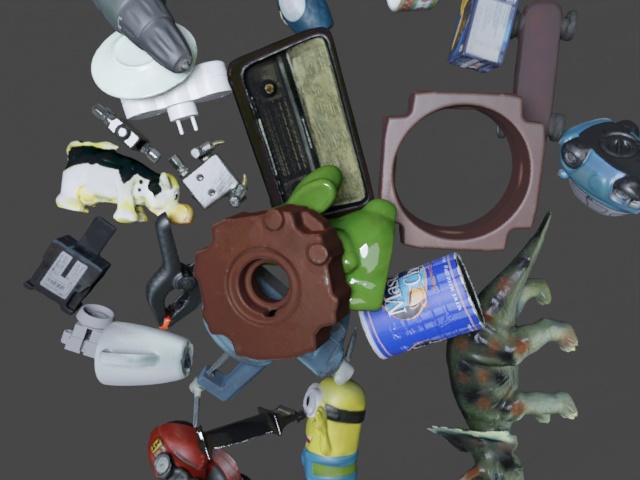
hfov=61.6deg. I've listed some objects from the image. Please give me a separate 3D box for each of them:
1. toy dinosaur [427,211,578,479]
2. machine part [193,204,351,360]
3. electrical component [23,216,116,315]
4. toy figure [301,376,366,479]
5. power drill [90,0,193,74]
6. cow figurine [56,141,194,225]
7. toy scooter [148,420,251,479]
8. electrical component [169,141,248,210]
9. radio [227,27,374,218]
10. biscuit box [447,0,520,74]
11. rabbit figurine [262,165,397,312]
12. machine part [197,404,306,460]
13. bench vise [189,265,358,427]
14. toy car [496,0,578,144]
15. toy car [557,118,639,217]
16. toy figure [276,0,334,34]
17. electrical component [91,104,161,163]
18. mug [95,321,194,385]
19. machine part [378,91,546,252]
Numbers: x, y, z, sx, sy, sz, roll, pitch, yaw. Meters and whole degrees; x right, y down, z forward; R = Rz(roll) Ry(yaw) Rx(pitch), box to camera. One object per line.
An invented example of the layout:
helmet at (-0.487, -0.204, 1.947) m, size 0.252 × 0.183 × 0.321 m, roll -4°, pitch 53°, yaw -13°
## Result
toy dinosaur at (0.243, 0.170, 0.752) m, size 0.192 × 0.131 × 0.404 m, roll -5°, pitch 91°, yaw -7°
machine part at (-0.054, 0.047, 0.586) m, size 0.180 × 0.056 × 0.179 m, roll 3°, pitch 100°, yaw 18°
electrical component at (-0.313, 0.028, 0.697) m, size 0.075 × 0.048 × 0.119 m, roll 39°, pitch 92°, yaw -10°
toy figure at (0.019, 0.280, 0.750) m, size 0.089 × 0.082 × 0.180 m, roll -1°, pitch 89°, yaw -26°
power drill at (-0.180, -0.330, 0.638) m, size 0.232 × 0.086 × 0.207 m, roll 40°, pitch 91°, yaw 11°
cow figurine at (-0.241, -0.070, 0.687) m, size 0.167 × 0.068 × 0.098 m, roll 9°, pitch 89°, yaw -9°
toy scooter at (-0.154, 0.320, 0.705) m, size 0.184 × 0.135 × 0.075 m, roll 42°, pitch 92°, yaw -8°
electrical component at (-0.141, -0.083, 0.706) m, size 0.078 × 0.045 × 0.102 m, roll -32°, pitch 99°, yaw -4°
radio at (-0.025, -0.135, 0.679) m, size 0.131 × 0.073 × 0.229 m, roll -19°, pitch 109°, yaw -4°
biscuit box at (0.229, -0.332, 0.715) m, size 0.059 × 0.063 × 0.202 m, roll 13°, pitch 94°, yaw -8°
rabbit figurine at (-0.001, -0.002, 0.634) m, size 0.170 × 0.121 × 0.159 m, roll 9°, pitch 112°, yaw -1°
machine part at (-0.095, 0.250, 0.717) m, size 0.139 × 0.084 × 0.039 m, roll -9°, pitch 90°, yaw -28°
bench vise at (-0.078, 0.141, 0.707) m, size 0.223 × 0.129 × 0.240 m, roll 37°, pitch 111°, yaw -17°
toy car at (0.295, -0.223, 0.740) m, size 0.089 × 0.053 × 0.202 m, roll 4°, pitch 97°, yaw 8°
toy car at (0.404, -0.088, 0.740) m, size 0.109 × 0.162 × 0.102 m, roll -24°, pitch 143°, yaw -10°
toy figure at (-0.041, -0.327, 0.682) m, size 0.064 × 0.058 × 0.154 m, roll -34°, pitch 101°, yaw 8°
electrical component at (-0.242, -0.133, 0.678) m, size 0.094 × 0.063 × 0.021 m, roll 43°, pitch 90°, yaw -11°
mug at (-0.221, 0.145, 0.681) m, size 0.107 × 0.109 × 0.081 m, roll 2°, pitch 76°, yaw 4°
machine part at (0.179, -0.091, 0.707) m, size 0.201 × 0.087 × 0.201 m, roll 3°, pitch 105°, yaw 4°
